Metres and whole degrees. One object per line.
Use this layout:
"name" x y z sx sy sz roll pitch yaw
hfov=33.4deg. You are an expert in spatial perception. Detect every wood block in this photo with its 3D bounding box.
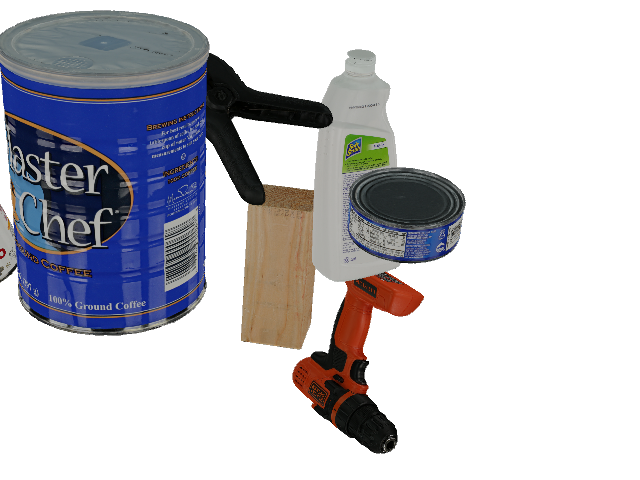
"wood block" -0.056 0.036 1.495 0.090 0.206 0.090 7 22 6

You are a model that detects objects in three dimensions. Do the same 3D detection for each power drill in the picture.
"power drill" 0.051 0.133 1.247 0.057 0.188 0.185 13 14 -41

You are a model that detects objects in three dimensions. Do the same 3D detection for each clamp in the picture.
"clamp" -0.076 -0.117 0.915 0.120 0.171 0.039 -40 -11 -35

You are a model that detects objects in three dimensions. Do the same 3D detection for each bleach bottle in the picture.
"bleach bottle" 0.044 -0.082 1.148 0.102 0.251 0.068 -14 33 -27

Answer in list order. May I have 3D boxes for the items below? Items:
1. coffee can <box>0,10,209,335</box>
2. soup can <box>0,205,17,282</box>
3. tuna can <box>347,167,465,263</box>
"coffee can" -0.110 -0.037 0.554 0.103 0.140 0.103 3 28 -2
"soup can" -0.288 -0.016 0.851 0.068 0.068 0.102 0 -42 13
"tuna can" 0.063 -0.019 0.790 0.086 0.034 0.086 2 33 -2
